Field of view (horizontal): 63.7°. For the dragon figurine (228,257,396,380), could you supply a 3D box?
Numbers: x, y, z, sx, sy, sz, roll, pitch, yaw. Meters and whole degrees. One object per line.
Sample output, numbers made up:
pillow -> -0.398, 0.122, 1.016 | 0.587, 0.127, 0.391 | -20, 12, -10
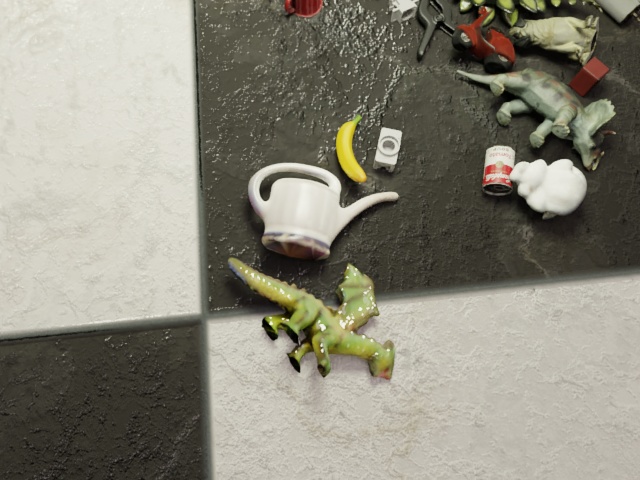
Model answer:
dragon figurine -> 0.009, 0.143, 1.112 | 0.246, 0.120, 0.413 | -32, 77, -28

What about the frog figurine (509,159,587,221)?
frog figurine -> 0.518, -0.130, 1.165 | 0.158, 0.124, 0.137 | 39, 94, -24

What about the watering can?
watering can -> 0.004, -0.058, 1.162 | 0.347, 0.102, 0.228 | 12, 69, -6
